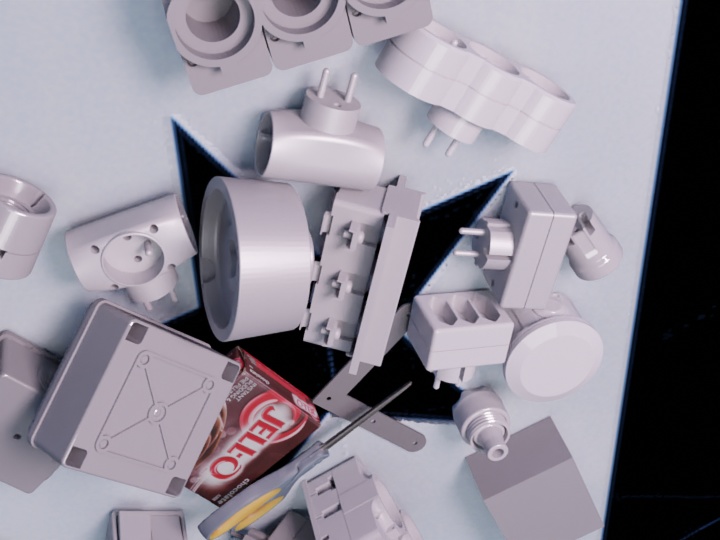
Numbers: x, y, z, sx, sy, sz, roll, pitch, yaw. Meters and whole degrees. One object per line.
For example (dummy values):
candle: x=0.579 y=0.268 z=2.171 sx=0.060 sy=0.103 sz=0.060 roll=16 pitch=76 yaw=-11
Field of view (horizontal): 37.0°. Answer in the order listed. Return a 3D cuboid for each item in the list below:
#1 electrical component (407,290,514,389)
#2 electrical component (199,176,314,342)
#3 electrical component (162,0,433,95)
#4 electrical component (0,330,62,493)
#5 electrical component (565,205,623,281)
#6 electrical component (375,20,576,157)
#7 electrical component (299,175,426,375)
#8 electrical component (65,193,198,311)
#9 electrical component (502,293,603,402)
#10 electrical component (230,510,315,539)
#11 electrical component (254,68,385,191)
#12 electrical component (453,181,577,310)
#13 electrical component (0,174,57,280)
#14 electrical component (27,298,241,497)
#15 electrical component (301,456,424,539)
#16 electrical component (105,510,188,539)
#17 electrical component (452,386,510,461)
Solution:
electrical component: x=0.073 y=0.061 z=0.829 sx=0.066 sy=0.047 sz=0.076 roll=-4 pitch=125 yaw=-19
electrical component: x=-0.065 y=-0.008 z=0.712 sx=0.060 sy=0.108 sz=0.108 roll=-3 pitch=125 yaw=-21
electrical component: x=-0.041 y=-0.171 z=0.630 sx=0.150 sy=0.061 sz=0.089 roll=-18 pitch=127 yaw=-3
electrical component: x=-0.246 y=0.105 z=0.772 sx=0.100 sy=0.048 sz=0.100 roll=-43 pitch=124 yaw=15
electrical component: x=0.170 y=-0.021 z=0.809 sx=0.040 sy=0.040 sz=0.046 roll=-35 pitch=120 yaw=9
electrical component: x=0.069 y=-0.108 z=0.710 sx=0.138 sy=0.052 sz=0.073 roll=20 pitch=116 yaw=-27
electrical component: x=0.000 y=0.000 z=0.758 sx=0.063 sy=0.078 sz=0.121 roll=14 pitch=121 yaw=1
electrical component: x=-0.147 y=-0.005 z=0.727 sx=0.077 sy=0.044 sz=0.079 roll=-20 pitch=127 yaw=-2
electrical component: x=0.147 y=0.061 z=0.851 sx=0.080 sy=0.051 sz=0.080 roll=-8 pitch=125 yaw=-11
electrical component: x=-0.081 y=0.242 z=0.904 sx=0.076 sy=0.083 sz=0.047 roll=22 pitch=123 yaw=16
electrical component: x=-0.022 y=-0.093 z=0.700 sx=0.077 sy=0.044 sz=0.079 roll=6 pitch=120 yaw=-21
electrical component: x=0.106 y=-0.019 z=0.787 sx=0.076 sy=0.047 sz=0.083 roll=3 pitch=123 yaw=-15
electrical component: x=-0.225 y=-0.029 z=0.683 sx=0.055 sy=0.055 sz=0.047 roll=22 pitch=112 yaw=-28
electrical component: x=-0.155 y=0.090 z=0.745 sx=0.109 sy=0.056 sz=0.108 roll=30 pitch=83 yaw=-45
electrical component: x=0.021 y=0.251 z=0.862 sx=0.060 sy=0.186 sz=0.105 roll=-30 pitch=127 yaw=6
electrical component: x=-0.169 y=0.241 z=0.858 sx=0.062 sy=0.096 sz=0.061 roll=5 pitch=122 yaw=-19
electrical component: x=0.103 y=0.128 z=0.878 sx=0.043 sy=0.062 sz=0.043 roll=-7 pitch=125 yaw=-11
